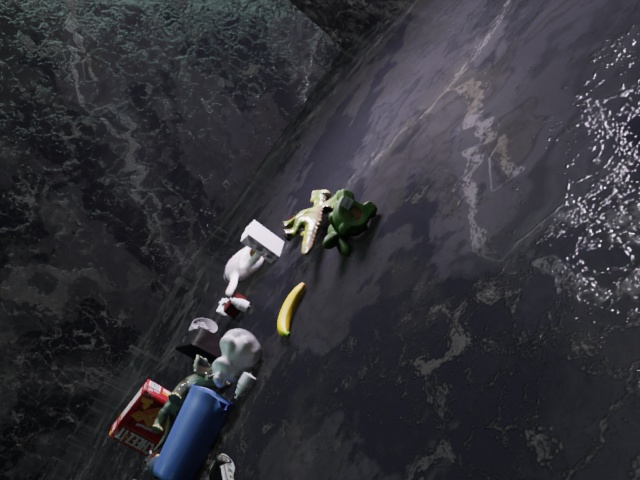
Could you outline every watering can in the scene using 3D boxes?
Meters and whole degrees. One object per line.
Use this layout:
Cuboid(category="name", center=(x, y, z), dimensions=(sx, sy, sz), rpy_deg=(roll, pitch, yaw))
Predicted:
Cuboid(category="watering can", center=(-0.315, 0.117, 2.052), dimensions=(0.221, 0.103, 0.355), rpy_deg=(-33, 17, 47))

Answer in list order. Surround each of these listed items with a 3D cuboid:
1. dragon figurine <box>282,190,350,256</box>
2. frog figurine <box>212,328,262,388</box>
Cuboid(category="dragon figurine", center=(0.005, -0.085, 1.695), dimensions=(0.121, 0.242, 0.416), rpy_deg=(45, 4, -20))
Cuboid(category="frog figurine", center=(-0.242, 0.334, 1.457), dimensions=(0.122, 0.136, 0.162), rpy_deg=(-11, 18, 25))
